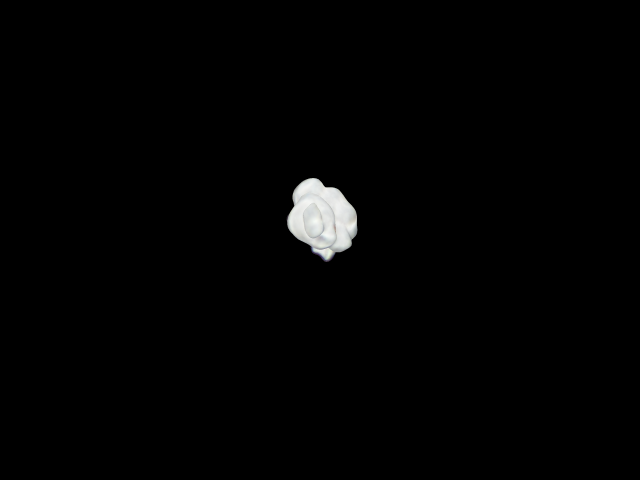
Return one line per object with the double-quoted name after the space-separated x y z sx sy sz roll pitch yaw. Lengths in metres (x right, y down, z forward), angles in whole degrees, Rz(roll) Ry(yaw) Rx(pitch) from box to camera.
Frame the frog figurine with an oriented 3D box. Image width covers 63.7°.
0.003 -0.043 0.850 0.123 0.139 0.157 -21 -17 -6 "frog figurine"
